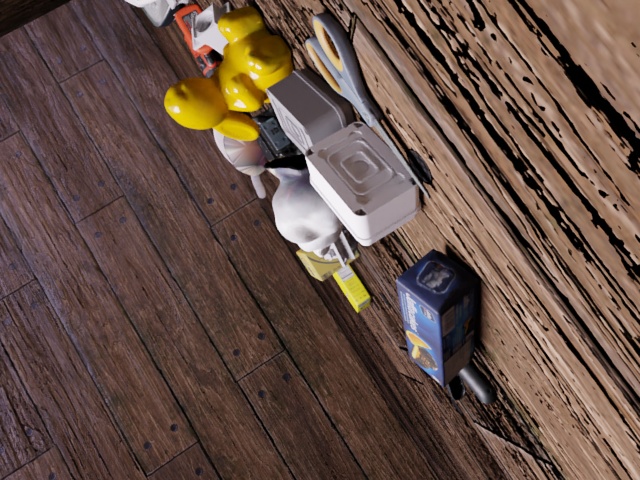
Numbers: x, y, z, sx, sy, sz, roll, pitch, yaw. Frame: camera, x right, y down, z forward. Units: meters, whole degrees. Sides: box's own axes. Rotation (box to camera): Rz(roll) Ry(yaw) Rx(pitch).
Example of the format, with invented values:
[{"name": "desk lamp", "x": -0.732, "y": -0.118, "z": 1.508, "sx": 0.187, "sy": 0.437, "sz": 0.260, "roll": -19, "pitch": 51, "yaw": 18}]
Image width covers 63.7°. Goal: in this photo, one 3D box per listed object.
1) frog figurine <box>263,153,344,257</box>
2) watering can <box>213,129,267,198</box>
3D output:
[{"name": "frog figurine", "x": 0.002, "y": -0.034, "z": 0.676, "sx": 0.123, "sy": 0.156, "sz": 0.140, "roll": 17, "pitch": 38, "yaw": 33}, {"name": "watering can", "x": -0.200, "y": -0.230, "z": 1.389, "sx": 0.104, "sy": 0.341, "sz": 0.227, "roll": -33, "pitch": 30, "yaw": -8}]
